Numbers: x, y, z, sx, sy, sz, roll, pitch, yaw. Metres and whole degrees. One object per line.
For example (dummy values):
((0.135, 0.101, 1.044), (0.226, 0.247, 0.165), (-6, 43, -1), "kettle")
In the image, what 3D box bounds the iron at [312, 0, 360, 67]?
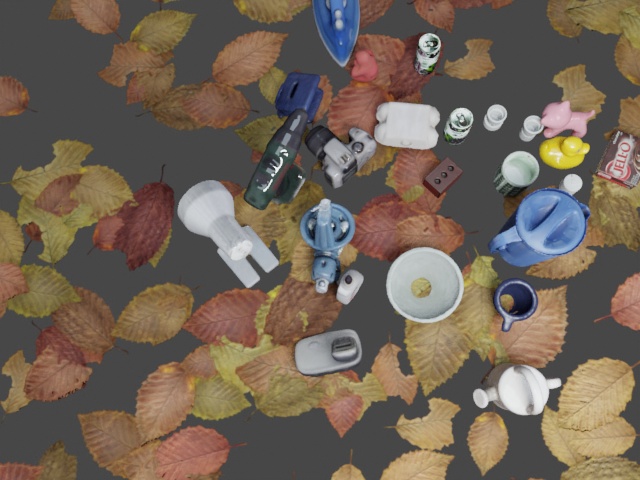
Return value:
((0.041, -0.569, 1.386), (0.118, 0.141, 0.258), (-7, 78, 3), "iron")

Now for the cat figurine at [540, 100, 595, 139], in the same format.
((0.559, -0.281, 1.306), (0.127, 0.118, 0.067), (-1, 79, 4), "cat figurine")

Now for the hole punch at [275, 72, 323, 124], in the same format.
((-0.054, -0.346, 1.374), (0.101, 0.091, 0.109), (20, 81, 8), "hole punch")

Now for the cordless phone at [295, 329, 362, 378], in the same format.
((0.016, 0.239, 1.206), (0.147, 0.185, 0.094), (-15, 78, 1), "cordless phone")

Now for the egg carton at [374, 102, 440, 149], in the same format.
((0.205, -0.269, 1.352), (0.150, 0.069, 0.107), (5, 79, 5), "egg carton")

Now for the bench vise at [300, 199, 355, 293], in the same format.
((0.023, 0.002, 1.234), (0.121, 0.220, 0.207), (-13, 78, 2), "bench vise")

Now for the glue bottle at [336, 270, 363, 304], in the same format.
((0.063, 0.096, 1.237), (0.037, 0.173, 0.078), (29, 82, 9), "glue bottle")

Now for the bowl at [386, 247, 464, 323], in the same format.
((0.230, 0.103, 1.275), (0.167, 0.075, 0.167), (-1, 79, 4), "bowl")

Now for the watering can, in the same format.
((0.402, 0.307, 1.162), (0.173, 0.194, 0.101), (-33, 78, -3), "watering can")

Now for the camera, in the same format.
((0.041, -0.218, 1.337), (0.143, 0.101, 0.136), (-44, 79, -5), "camera")

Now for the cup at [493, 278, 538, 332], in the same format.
((0.411, 0.146, 1.244), (0.091, 0.095, 0.118), (20, 81, 8), "cup")

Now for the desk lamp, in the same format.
((-0.197, -0.013, 1.255), (0.118, 0.213, 0.203), (-41, 79, -4), "desk lamp")

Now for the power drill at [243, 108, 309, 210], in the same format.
((-0.085, -0.163, 1.280), (0.075, 0.208, 0.230), (28, 82, 9), "power drill")

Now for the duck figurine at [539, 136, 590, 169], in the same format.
((0.561, -0.209, 1.308), (0.104, 0.086, 0.077), (9, 80, 6), "duck figurine")

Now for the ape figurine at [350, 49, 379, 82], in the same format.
((0.105, -0.426, 1.379), (0.078, 0.092, 0.076), (-43, 79, -5), "ape figurine")
